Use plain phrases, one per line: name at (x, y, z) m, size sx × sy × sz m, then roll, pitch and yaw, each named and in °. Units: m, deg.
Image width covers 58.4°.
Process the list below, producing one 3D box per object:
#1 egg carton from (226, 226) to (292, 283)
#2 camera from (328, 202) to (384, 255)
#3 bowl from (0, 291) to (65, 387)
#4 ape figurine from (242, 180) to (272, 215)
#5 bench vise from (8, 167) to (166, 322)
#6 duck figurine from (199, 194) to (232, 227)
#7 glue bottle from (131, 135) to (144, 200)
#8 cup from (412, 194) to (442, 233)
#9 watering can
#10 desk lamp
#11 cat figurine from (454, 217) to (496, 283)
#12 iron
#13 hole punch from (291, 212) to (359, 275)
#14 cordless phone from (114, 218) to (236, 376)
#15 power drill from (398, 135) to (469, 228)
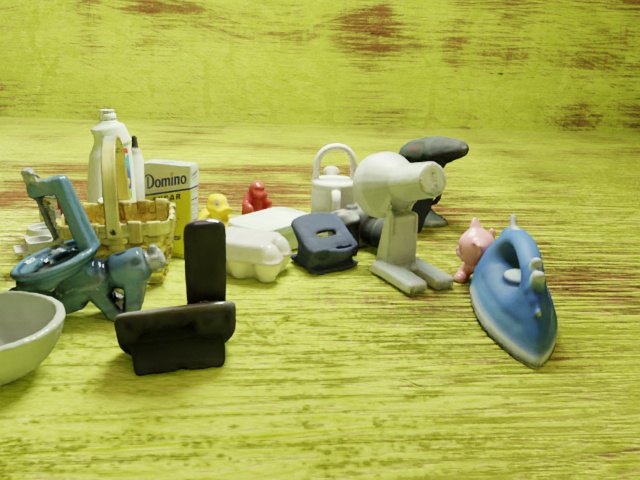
egg carton at (-0.128, 0.024, 1.005) m, size 0.150 × 0.069 × 0.107 m, roll 6°, pitch 19°, yaw 13°
camera at (0.106, -0.025, 1.129) m, size 0.143 × 0.101 × 0.136 m, roll -11°, pitch 23°, yaw -34°
bowl at (-0.384, 0.125, 0.668) m, size 0.167 × 0.075 × 0.167 m, roll 2°, pitch 19°, yaw 0°
ape figurine at (-0.145, -0.091, 1.309) m, size 0.078 × 0.092 × 0.076 m, roll -8°, pitch 21°, yaw -27°
bench vise at (-0.332, 0.004, 0.805) m, size 0.208 × 0.220 × 0.121 m, roll -8°, pitch 21°, yaw -28°
duck figurine at (-0.218, -0.056, 1.207) m, size 0.078 × 0.086 × 0.104 m, roll -15°, pitch 25°, yaw -42°
glue bottle at (-0.435, -0.162, 1.360) m, size 0.037 × 0.173 × 0.077 m, roll -10°, pitch 22°, yaw -31°
cup at (0.213, -0.064, 1.264) m, size 0.118 × 0.095 × 0.091 m, roll -6°, pitch 20°, yaw -23°
watering can at (0.027, -0.112, 1.231) m, size 0.101 × 0.194 × 0.172 m, roll -7°, pitch 21°, yaw -24°
desk lamp at (0.149, -0.042, 1.006) m, size 0.118 × 0.214 × 0.202 m, roll -8°, pitch 21°, yaw -27°
cat figurine at (0.278, 0.017, 0.996) m, size 0.067 × 0.118 × 0.128 m, roll 15°, pitch 23°, yaw 34°
iron at (0.294, 0.060, 0.832) m, size 0.118 × 0.141 × 0.258 m, roll 4°, pitch 19°, yaw 4°
hole punch at (0.010, 0.004, 1.047) m, size 0.109 × 0.091 × 0.100 m, roll -9°, pitch 22°, yaw -30°
cordless phone at (-0.177, 0.063, 0.703) m, size 0.148 × 0.185 × 0.094 m, roll -6°, pitch 20°, yaw -22°
power drill at (0.255, -0.139, 1.315) m, size 0.076 × 0.208 × 0.228 m, roll -7°, pitch 21°, yaw -24°
